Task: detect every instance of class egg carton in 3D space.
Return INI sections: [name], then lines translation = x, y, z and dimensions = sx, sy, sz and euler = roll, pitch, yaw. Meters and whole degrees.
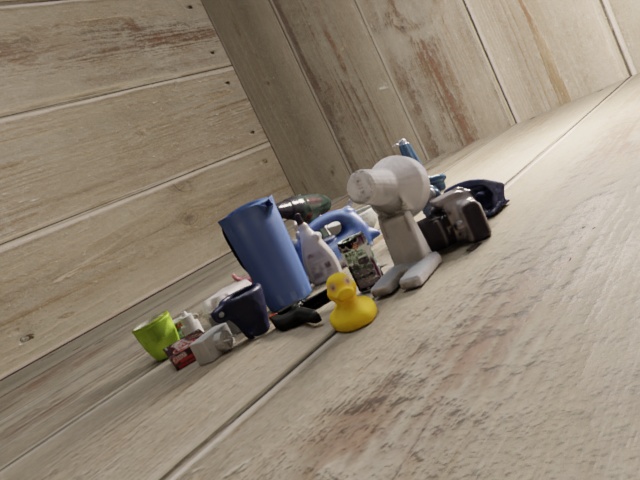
[egg carton]
translation = -0.228, 0.159, 1.458
dimensions = 0.107, 0.069, 0.150
euler = -22, 8, 27

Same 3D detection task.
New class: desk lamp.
[desk lamp]
translation = 0.132, -0.038, 1.016
dimensions = 0.117, 0.213, 0.204
euler = -21, 8, 32

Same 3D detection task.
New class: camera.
[camera]
translation = 0.235, -0.035, 1.093
dimensions = 0.137, 0.101, 0.143
euler = -26, 7, 1

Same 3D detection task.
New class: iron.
[iron]
translation = 0.013, 0.005, 1.435
dimensions = 0.259, 0.141, 0.118
euler = -28, 7, -16

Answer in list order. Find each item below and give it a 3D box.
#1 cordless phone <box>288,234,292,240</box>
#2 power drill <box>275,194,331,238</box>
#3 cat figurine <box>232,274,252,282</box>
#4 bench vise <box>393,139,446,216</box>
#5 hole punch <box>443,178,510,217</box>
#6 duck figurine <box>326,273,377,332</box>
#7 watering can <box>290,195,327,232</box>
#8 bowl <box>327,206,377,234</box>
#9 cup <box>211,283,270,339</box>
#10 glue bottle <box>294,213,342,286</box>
[cordless phone]
translation = -0.133, 0.017, 1.696
dimensions = 0.147, 0.185, 0.094
euler = -20, 9, 38
[power drill]
translation = -0.025, -0.033, 1.583
dimensions = 0.075, 0.208, 0.230
euler = -21, 9, 36
[cat figurine]
translation = -0.186, 0.092, 1.609
dimensions = 0.128, 0.118, 0.067
euler = -28, 7, -20
[bench vise]
translation = 0.251, -0.144, 1.362
dimensions = 0.121, 0.220, 0.207
euler = -27, 7, -9
[hole punch]
translation = 0.333, -0.094, 1.225
dimensions = 0.108, 0.091, 0.101
euler = -19, 10, 45
[duck figurine]
translation = 0.040, 0.092, 0.908
dimensions = 0.077, 0.086, 0.104
euler = -26, 7, -5
[watering can]
translation = -0.039, -0.050, 1.830
dimensions = 0.101, 0.194, 0.172
euler = -30, 8, -32
[bowl]
translation = 0.109, -0.043, 1.734
dimensions = 0.167, 0.075, 0.167
euler = -25, 7, 4
[cup]
translation = -0.148, 0.150, 1.117
dimensions = 0.118, 0.095, 0.091
euler = -31, 9, -38
[glue bottle]
translation = -0.016, 0.016, 1.326
dimensions = 0.078, 0.173, 0.037
euler = -24, 7, 18
